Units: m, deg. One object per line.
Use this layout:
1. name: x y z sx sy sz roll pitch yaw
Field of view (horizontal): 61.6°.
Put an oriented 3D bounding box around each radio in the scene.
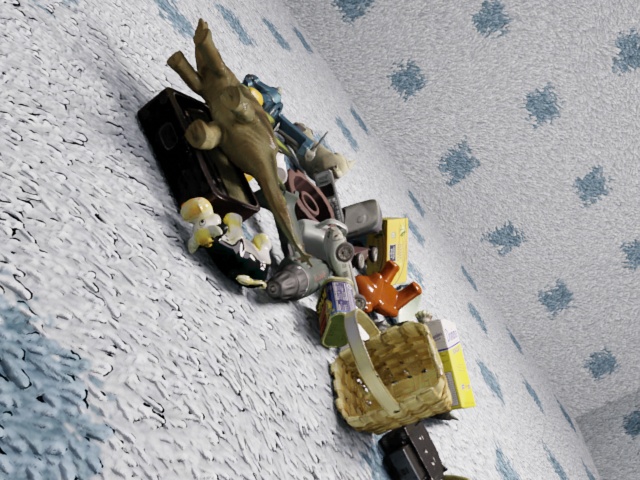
1. radio: -0.198 -0.132 0.876 0.229 0.073 0.131 61 18 17

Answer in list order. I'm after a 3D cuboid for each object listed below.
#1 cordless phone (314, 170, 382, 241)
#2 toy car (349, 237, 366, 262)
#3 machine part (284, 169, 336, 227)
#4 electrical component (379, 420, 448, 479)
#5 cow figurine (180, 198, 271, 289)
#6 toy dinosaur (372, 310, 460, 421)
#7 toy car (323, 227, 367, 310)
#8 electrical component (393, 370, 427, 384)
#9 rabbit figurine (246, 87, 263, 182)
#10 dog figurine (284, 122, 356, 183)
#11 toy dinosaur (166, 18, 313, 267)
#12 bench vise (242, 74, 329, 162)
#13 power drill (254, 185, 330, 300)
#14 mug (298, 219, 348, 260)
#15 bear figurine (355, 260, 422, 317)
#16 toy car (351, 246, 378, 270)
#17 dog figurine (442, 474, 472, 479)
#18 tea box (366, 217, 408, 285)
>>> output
1. cordless phone: 0.067 -0.091 1.299 0.088 0.147 0.184 -9 82 -68
2. toy car: 0.127 -0.023 1.451 0.161 0.103 0.109 63 19 15
3. machine part: -0.035 -0.075 1.212 0.179 0.056 0.179 46 22 -25
4. electrical component: 0.163 0.381 0.942 0.115 0.058 0.134 59 18 14
5. cow figurine: -0.142 0.011 0.798 0.167 0.068 0.098 38 31 -41
6. toy dinosaur: 0.222 0.298 1.146 0.404 0.131 0.192 56 30 -15
7. toy car: 0.046 0.069 1.070 0.074 0.056 0.201 -127 -159 -69
8. electrical component: 0.161 0.283 1.000 0.047 0.119 0.075 44 20 -30
9. rabbit figurine: -0.141 -0.198 1.077 0.173 0.122 0.162 60 6 -71
10. dog figurine: -0.017 -0.226 1.388 0.190 0.121 0.172 49 -17 -9
11. toy dinosaur: -0.122 -0.173 0.868 0.198 0.105 0.471 27 39 -62
12. bench vise: -0.103 -0.270 1.238 0.240 0.129 0.224 37 28 -1
13. power drill: -0.058 0.006 0.956 0.207 0.086 0.232 66 18 14
14. mug: -0.002 -0.003 1.109 0.107 0.109 0.081 26 41 -33
15. bear figurine: 0.131 0.106 1.217 0.120 0.132 0.195 46 6 31
16. toy car: 0.074 0.041 1.245 0.202 0.089 0.053 -10 103 -72
17. dog figurine: 0.243 0.510 0.873 0.108 0.192 0.219 52 53 -20
18. tea box: 0.172 0.028 1.369 0.098 0.068 0.169 -9 102 -49
